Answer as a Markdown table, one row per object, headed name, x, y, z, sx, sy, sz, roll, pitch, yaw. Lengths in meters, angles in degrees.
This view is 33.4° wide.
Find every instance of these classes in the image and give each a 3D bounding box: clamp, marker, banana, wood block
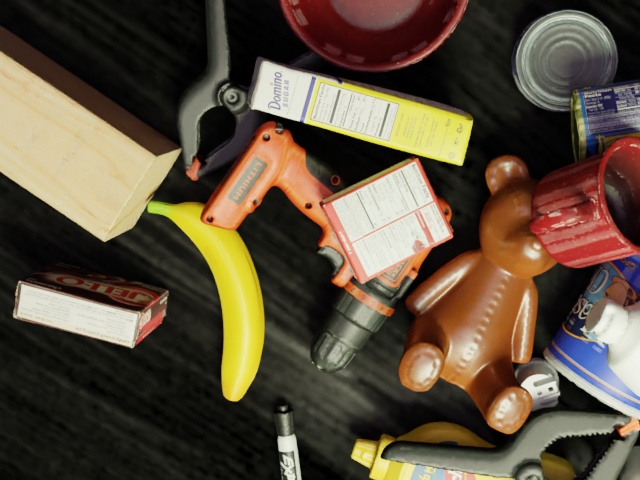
| name | x | y | z | sx | sy | sz | roll | pitch | yaw |
| --- | --- | --- | --- | --- | --- | --- | --- | --- | --- |
| clamp | 0.166 | 0.195 | 0.894 | 0.210 | 0.036 | 0.164 | -36 | 86 | 1 |
| clamp | -0.081 | -0.136 | 0.926 | 0.120 | 0.039 | 0.171 | 37 | 99 | -3 |
| marker | -0.027 | 0.210 | 0.981 | 0.020 | 0.020 | 0.121 | -5 | 98 | 7 |
| banana | -0.086 | 0.045 | 0.957 | 0.070 | 0.037 | 0.198 | -19 | 95 | 18 |
| wood block | -0.237 | -0.097 | 0.926 | 0.206 | 0.090 | 0.090 | 34 | 101 | 1 |

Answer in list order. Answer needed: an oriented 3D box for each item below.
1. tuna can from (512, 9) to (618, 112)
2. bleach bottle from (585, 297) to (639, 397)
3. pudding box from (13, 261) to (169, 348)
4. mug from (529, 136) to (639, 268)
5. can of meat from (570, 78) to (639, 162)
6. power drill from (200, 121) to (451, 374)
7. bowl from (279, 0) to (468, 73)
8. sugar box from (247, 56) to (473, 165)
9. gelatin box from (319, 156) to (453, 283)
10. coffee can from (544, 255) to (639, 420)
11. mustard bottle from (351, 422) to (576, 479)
| name | x | y | z | sx | sy | sz | roll | pitch | yaw |
| --- | --- | --- | --- | --- | --- | --- | --- | --- | --- |
| tuna can | 0.205 | -0.150 | 0.893 | 0.086 | 0.033 | 0.086 | 1 | 98 | 7 |
| bleach bottle | 0.322 | 0.100 | 0.810 | 0.250 | 0.068 | 0.103 | 25 | 101 | -7 |
| pudding box | -0.200 | 0.056 | 0.944 | 0.113 | 0.090 | 0.039 | 12 | 100 | 6 |
| mug | 0.210 | -0.022 | 0.820 | 0.117 | 0.082 | 0.093 | -16 | 87 | -35 |
| can of meat | 0.249 | -0.088 | 0.864 | 0.084 | 0.102 | 0.057 | -8 | 64 | 11 |
| power drill | -0.006 | 0.001 | 0.917 | 0.187 | 0.057 | 0.184 | 33 | 95 | -11 |
| bowl | 0.046 | -0.221 | 0.891 | 0.162 | 0.055 | 0.162 | 1 | 98 | 7 |
| sugar box | 0.030 | -0.107 | 0.874 | 0.176 | 0.093 | 0.048 | 12 | 100 | -7 |
| gelatin box | 0.055 | -0.017 | 0.875 | 0.089 | 0.030 | 0.073 | -27 | 100 | -2 |
| coffee can | 0.266 | 0.063 | 0.882 | 0.103 | 0.102 | 0.140 | 30 | 100 | 2 |
| mustard bottle | 0.121 | 0.214 | 0.945 | 0.191 | 0.058 | 0.096 | 18 | 99 | 5 |
